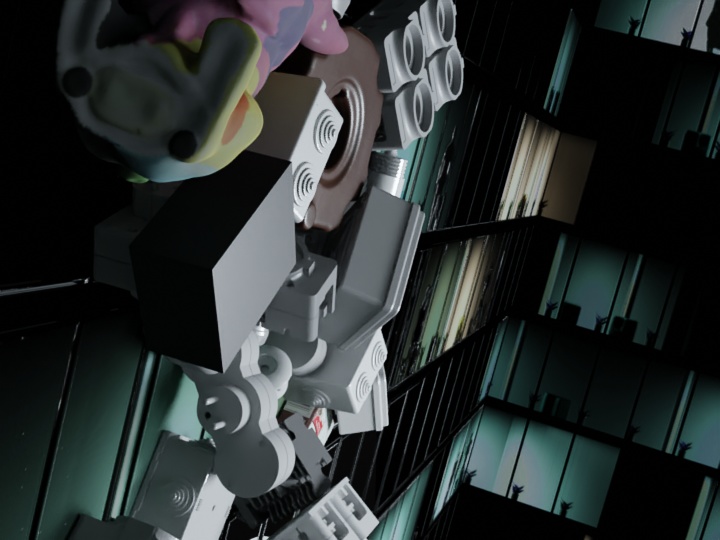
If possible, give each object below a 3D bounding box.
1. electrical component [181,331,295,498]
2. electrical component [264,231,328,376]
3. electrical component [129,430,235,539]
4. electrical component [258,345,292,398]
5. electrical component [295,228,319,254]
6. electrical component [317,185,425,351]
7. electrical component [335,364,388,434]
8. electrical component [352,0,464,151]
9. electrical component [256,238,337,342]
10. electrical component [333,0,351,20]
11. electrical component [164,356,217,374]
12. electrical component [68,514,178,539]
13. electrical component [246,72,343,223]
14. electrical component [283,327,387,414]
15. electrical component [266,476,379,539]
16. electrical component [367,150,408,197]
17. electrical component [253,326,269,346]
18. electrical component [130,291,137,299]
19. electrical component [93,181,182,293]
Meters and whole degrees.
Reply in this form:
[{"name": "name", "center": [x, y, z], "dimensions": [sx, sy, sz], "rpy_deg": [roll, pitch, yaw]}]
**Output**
[{"name": "electrical component", "center": [-0.098, 0.103, 0.806], "dimensions": [0.074, 0.052, 0.138], "rpy_deg": [-1, 71, -74]}, {"name": "electrical component", "center": [-0.049, 0.026, 1.002], "dimensions": [0.073, 0.052, 0.138], "rpy_deg": [54, 54, -72]}, {"name": "electrical component", "center": [-0.137, 0.182, 0.859], "dimensions": [0.099, 0.048, 0.099], "rpy_deg": [55, 54, -70]}, {"name": "electrical component", "center": [-0.086, 0.101, 0.969], "dimensions": [0.062, 0.048, 0.048], "rpy_deg": [99, 15, -54]}, {"name": "electrical component", "center": [-0.065, -0.008, 0.931], "dimensions": [0.063, 0.042, 0.081], "rpy_deg": [-59, 161, -52]}, {"name": "electrical component", "center": [0.000, 0.000, 0.932], "dimensions": [0.109, 0.056, 0.108], "rpy_deg": [-44, -155, 57]}, {"name": "electrical component", "center": [-0.006, 0.105, 1.164], "dimensions": [0.108, 0.056, 0.108], "rpy_deg": [85, -4, -54]}, {"name": "electrical component", "center": [0.044, -0.197, 1.027], "dimensions": [0.186, 0.060, 0.105], "rpy_deg": [-53, 138, -53]}, {"name": "electrical component", "center": [-0.068, 0.009, 0.842], "dimensions": [0.050, 0.089, 0.055], "rpy_deg": [-57, 158, -48]}, {"name": "electrical component", "center": [-0.019, -0.234, 0.844], "dimensions": [0.079, 0.044, 0.077], "rpy_deg": [27, 80, -76]}, {"name": "electrical component", "center": [-0.109, 0.023, 0.774], "dimensions": [0.059, 0.054, 0.095], "rpy_deg": [69, 40, -67]}, {"name": "electrical component", "center": [-0.153, 0.235, 0.776], "dimensions": [0.150, 0.089, 0.061], "rpy_deg": [83, 28, -58]}, {"name": "electrical component", "center": [-0.068, -0.084, 0.725], "dimensions": [0.048, 0.100, 0.099], "rpy_deg": [50, 57, -58]}, {"name": "electrical component", "center": [-0.029, 0.090, 1.062], "dimensions": [0.048, 0.100, 0.099], "rpy_deg": [73, 34, -43]}, {"name": "electrical component", "center": [-0.077, 0.278, 0.971], "dimensions": [0.186, 0.060, 0.105], "rpy_deg": [-41, 173, 17]}, {"name": "electrical component", "center": [0.025, -0.094, 1.162], "dimensions": [0.043, 0.043, 0.081], "rpy_deg": [-16, 121, -73]}, {"name": "electrical component", "center": [-0.089, 0.031, 0.897], "dimensions": [0.035, 0.035, 0.061], "rpy_deg": [1, 103, -75]}, {"name": "electrical component", "center": [-0.118, 0.018, 0.712], "dimensions": [0.044, 0.065, 0.044], "rpy_deg": [-56, 174, -9]}, {"name": "electrical component", "center": [-0.124, -0.036, 0.671], "dimensions": [0.083, 0.047, 0.075], "rpy_deg": [-47, 149, -59]}]
